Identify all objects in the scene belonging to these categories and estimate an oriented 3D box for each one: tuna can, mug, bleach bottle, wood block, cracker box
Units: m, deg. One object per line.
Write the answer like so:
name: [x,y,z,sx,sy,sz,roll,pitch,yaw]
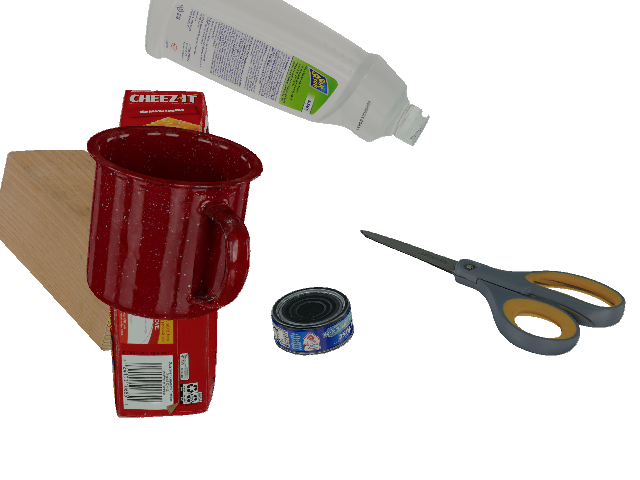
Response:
tuna can: [-0.009,0.083,1.124,0.086,0.034,0.086,-6,27,3]
mug: [-0.075,-0.005,0.570,0.093,0.081,0.117,-10,29,-41]
bleach bottle: [-0.026,-0.148,0.913,0.251,0.068,0.103,29,-35,5]
wood block: [-0.210,0.002,0.989,0.090,0.091,0.206,-6,34,-45]
cracker box: [-0.113,0.001,0.782,0.072,0.164,0.214,0,27,-6]

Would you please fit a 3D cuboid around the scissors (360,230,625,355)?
scissors: [0.103,0.033,0.729,0.202,0.016,0.096,12,32,23]
